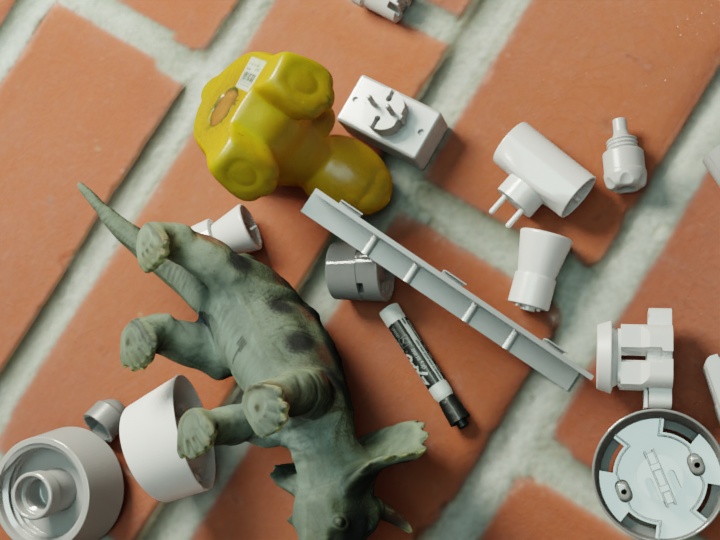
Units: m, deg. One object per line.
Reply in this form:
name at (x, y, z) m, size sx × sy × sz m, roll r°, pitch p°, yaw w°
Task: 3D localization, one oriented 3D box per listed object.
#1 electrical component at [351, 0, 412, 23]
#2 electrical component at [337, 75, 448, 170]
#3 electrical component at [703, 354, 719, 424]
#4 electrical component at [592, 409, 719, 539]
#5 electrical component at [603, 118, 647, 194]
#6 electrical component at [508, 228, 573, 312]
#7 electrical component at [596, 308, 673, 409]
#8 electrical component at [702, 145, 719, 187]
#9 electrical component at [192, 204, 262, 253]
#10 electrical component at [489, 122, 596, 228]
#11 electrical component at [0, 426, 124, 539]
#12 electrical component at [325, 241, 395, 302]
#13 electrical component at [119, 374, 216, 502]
electrical component at (0.020, -0.251, 0.978) m, size 0.046 × 0.040 × 0.040 m, roll 32°, pitch 88°, yaw 12°
electrical component at (0.024, -0.134, 0.933) m, size 0.083 × 0.076 × 0.047 m, roll 29°, pitch 87°, yaw 18°
electrical component at (0.300, 0.106, 0.821) m, size 0.050 × 0.056 × 0.089 m, roll -18°, pitch 75°, yaw 11°
electrical component at (0.229, 0.158, 0.825) m, size 0.099 × 0.064 × 0.099 m, roll -3°, pitch 78°, yaw 14°
electrical component at (0.219, -0.097, 0.896) m, size 0.035 × 0.035 × 0.061 m, roll -6°, pitch 75°, yaw 14°
electrical component at (0.147, 0.002, 0.892) m, size 0.044 × 0.044 × 0.065 m, roll 15°, pitch 88°, yaw 17°
electrical component at (0.216, 0.070, 0.851) m, size 0.057 × 0.058 × 0.078 m, roll 1°, pitch 79°, yaw 12°
electrical component at (0.315, -0.066, 0.859) m, size 0.043 × 0.043 × 0.081 m, roll -31°, pitch 73°, yaw 7°
electrical component at (-0.122, -0.028, 0.966) m, size 0.055 × 0.045 × 0.045 m, roll -24°, pitch 74°, yaw 9°
electrical component at (0.143, -0.071, 0.906) m, size 0.077 × 0.043 × 0.079 m, roll 42°, pitch 92°, yaw 18°
electrical component at (-0.270, 0.194, 0.943) m, size 0.108 × 0.060 × 0.108 m, roll -1°, pitch 87°, yaw 19°
electrical component at (0.000, 0.000, 0.924) m, size 0.047 × 0.055 × 0.055 m, roll -2°, pitch 78°, yaw 18°
electrical component at (-0.156, 0.144, 0.912) m, size 0.064 × 0.099 × 0.099 m, roll -26°, pitch 73°, yaw 15°
